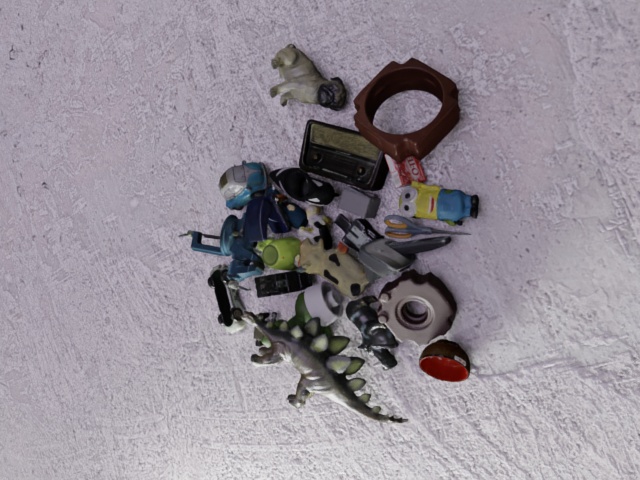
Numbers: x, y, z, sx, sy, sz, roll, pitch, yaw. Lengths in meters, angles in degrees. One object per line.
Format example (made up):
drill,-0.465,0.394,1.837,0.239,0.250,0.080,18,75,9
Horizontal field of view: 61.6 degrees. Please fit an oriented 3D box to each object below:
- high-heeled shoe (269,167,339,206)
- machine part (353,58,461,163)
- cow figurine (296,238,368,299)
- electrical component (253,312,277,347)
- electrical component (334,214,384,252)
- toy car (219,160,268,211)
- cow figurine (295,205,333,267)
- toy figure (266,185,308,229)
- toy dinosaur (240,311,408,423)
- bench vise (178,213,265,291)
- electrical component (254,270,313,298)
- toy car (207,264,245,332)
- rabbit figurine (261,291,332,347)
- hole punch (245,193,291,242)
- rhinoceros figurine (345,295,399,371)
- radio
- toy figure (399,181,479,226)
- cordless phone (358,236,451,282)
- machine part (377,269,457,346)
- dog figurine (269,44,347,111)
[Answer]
high-heeled shoe,-0.062,-0.139,1.368,0.249,0.145,0.086,17,100,29
machine part,0.192,-0.287,1.197,0.201,0.087,0.201,-47,63,-3
cow figurine,0.030,0.067,1.315,0.195,0.085,0.127,41,88,6
electrical component,-0.155,0.247,1.502,0.078,0.045,0.102,2,94,13
electrical component,0.091,-0.017,1.334,0.119,0.047,0.074,41,111,25
toy car,-0.225,-0.156,1.484,0.162,0.103,0.109,-30,56,31
cow figurine,-0.004,-0.005,1.382,0.098,0.068,0.167,14,103,25
toy figure,-0.095,-0.089,1.438,0.155,0.058,0.064,39,133,22
toy dinosaur,-0.001,0.317,1.303,0.471,0.105,0.198,42,111,-6
bench vise,-0.267,0.022,1.506,0.241,0.129,0.223,9,89,14
electrical component,-0.103,0.115,1.413,0.134,0.115,0.058,-15,81,52
toy car,-0.272,0.169,1.565,0.073,0.056,0.201,-25,77,37
rabbit figurine,-0.050,0.221,1.394,0.159,0.121,0.170,30,96,23
hole punch,-0.151,-0.055,1.413,0.142,0.092,0.115,-3,113,64
rhinoceros figurine,0.128,0.225,1.306,0.112,0.073,0.190,-42,71,25
radio,0.062,-0.208,1.329,0.230,0.073,0.131,22,103,29
toy figure,0.264,-0.077,1.205,0.180,0.089,0.082,5,71,22
cordless phone,0.195,0.029,1.211,0.184,0.146,0.088,-14,92,35
machine part,0.219,0.156,1.224,0.180,0.056,0.179,7,113,16
dog figurine,-0.017,-0.418,1.370,0.191,0.121,0.172,5,98,18
